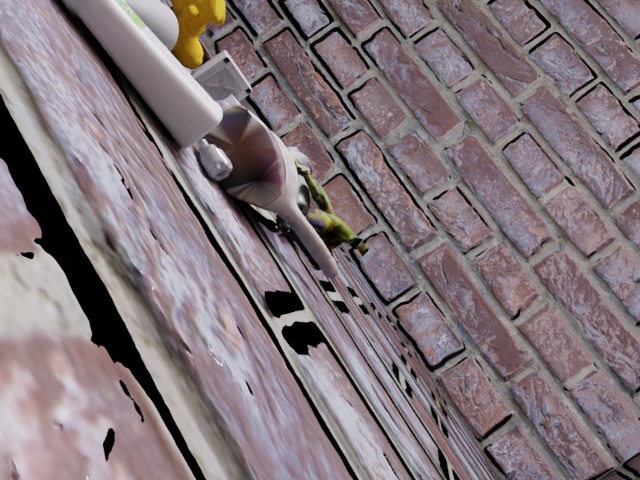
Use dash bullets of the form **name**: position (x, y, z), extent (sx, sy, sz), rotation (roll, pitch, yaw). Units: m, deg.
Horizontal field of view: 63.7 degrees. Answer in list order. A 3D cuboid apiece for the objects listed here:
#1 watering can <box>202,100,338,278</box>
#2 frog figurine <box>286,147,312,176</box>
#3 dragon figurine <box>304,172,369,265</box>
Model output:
- **watering can**: position (-0.073, -0.083, 0.806), extent (0.349, 0.104, 0.224), rotation (56, 5, 4)
- **frog figurine**: position (-0.095, -0.203, 1.491), extent (0.162, 0.123, 0.135), rotation (-136, -139, -60)
- **dragon figurine**: position (0.004, -0.065, 1.299), extent (0.247, 0.122, 0.403), rotation (63, 5, 28)
